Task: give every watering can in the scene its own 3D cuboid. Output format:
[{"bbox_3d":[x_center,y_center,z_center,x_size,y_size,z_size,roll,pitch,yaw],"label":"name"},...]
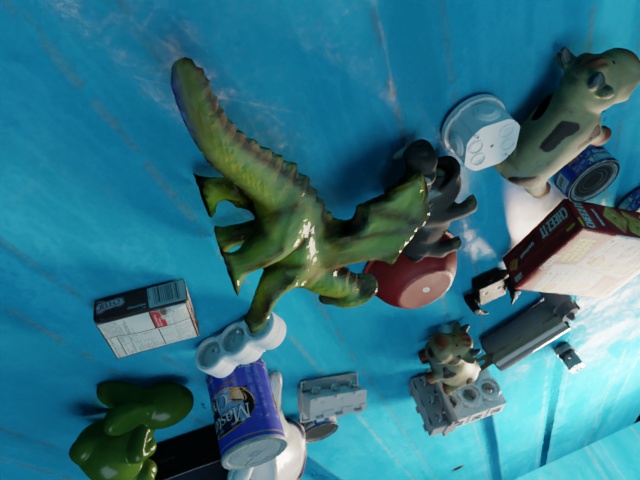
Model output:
[{"bbox_3d":[-0.093,0.400,0.980,0.104,0.347,0.224,20,-177,22],"label":"watering can"}]

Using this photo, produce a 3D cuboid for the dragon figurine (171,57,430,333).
[{"bbox_3d":[0.002,-0.028,0.558,0.243,0.125,0.400,-15,142,-10],"label":"dragon figurine"}]
